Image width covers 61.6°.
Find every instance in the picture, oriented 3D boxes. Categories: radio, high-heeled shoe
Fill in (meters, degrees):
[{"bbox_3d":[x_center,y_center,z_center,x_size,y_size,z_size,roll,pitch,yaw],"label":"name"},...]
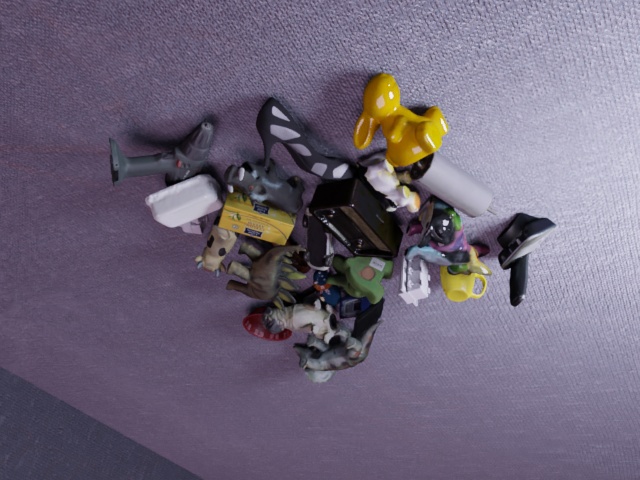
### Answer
[{"bbox_3d":[0.084,-0.043,1.235,0.131,0.073,0.229,-2,147,38],"label":"radio"},{"bbox_3d":[-0.017,-0.209,1.126,0.249,0.086,0.145,4,107,-24],"label":"high-heeled shoe"}]

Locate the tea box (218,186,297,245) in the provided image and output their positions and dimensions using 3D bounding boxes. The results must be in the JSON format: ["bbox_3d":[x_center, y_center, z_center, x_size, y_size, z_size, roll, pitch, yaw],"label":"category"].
[{"bbox_3d":[-0.148,-0.057,1.284,0.170,0.068,0.098,15,145,-10],"label":"tea box"}]

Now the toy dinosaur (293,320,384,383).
[{"bbox_3d":[0.073,0.364,1.743,0.405,0.131,0.192,-21,143,29],"label":"toy dinosaur"}]

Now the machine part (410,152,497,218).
[{"bbox_3d":[0.276,-0.116,1.125,0.243,0.079,0.079,28,139,-18],"label":"machine part"}]

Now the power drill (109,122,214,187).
[{"bbox_3d":[-0.350,-0.183,1.171,0.207,0.086,0.232,-12,160,-27],"label":"power drill"}]

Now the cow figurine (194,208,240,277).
[{"bbox_3d":[-0.256,0.008,1.382,0.085,0.127,0.195,25,137,-10],"label":"cow figurine"}]

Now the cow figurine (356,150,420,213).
[{"bbox_3d":[0.149,-0.116,1.167,0.098,0.068,0.167,-12,132,35],"label":"cow figurine"}]

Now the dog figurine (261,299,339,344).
[{"bbox_3d":[-0.059,0.241,1.599,0.191,0.121,0.172,-7,147,31],"label":"dog figurine"}]

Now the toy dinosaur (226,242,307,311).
[{"bbox_3d":[-0.139,0.088,1.416,0.199,0.105,0.471,24,156,-1],"label":"toy dinosaur"}]

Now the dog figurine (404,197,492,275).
[{"bbox_3d":[0.317,0.007,1.247,0.219,0.108,0.191,17,138,-13],"label":"dog figurine"}]

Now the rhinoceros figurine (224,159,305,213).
[{"bbox_3d":[-0.125,-0.118,1.207,0.190,0.112,0.073,25,143,-27],"label":"rhinoceros figurine"}]

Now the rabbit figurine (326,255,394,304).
[{"bbox_3d":[0.097,0.110,1.425,0.159,0.121,0.170,18,156,-1],"label":"rabbit figurine"}]

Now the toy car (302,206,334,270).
[{"bbox_3d":[-0.003,-0.004,1.343,0.074,0.056,0.201,13,133,14],"label":"toy car"}]

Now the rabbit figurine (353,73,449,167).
[{"bbox_3d":[0.139,-0.232,1.018,0.162,0.122,0.173,-18,119,45],"label":"rabbit figurine"}]

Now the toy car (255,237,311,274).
[{"bbox_3d":[-0.091,0.024,1.418,0.089,0.053,0.202,-13,136,33],"label":"toy car"}]

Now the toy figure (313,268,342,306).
[{"bbox_3d":[0.016,0.128,1.504,0.058,0.064,0.154,6,144,31],"label":"toy figure"}]

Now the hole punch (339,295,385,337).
[{"bbox_3d":[0.118,0.201,1.550,0.092,0.116,0.142,43,151,32],"label":"hole punch"}]

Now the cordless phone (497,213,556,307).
[{"bbox_3d":[0.454,0.046,1.189,0.089,0.184,0.146,21,141,-3],"label":"cordless phone"}]
